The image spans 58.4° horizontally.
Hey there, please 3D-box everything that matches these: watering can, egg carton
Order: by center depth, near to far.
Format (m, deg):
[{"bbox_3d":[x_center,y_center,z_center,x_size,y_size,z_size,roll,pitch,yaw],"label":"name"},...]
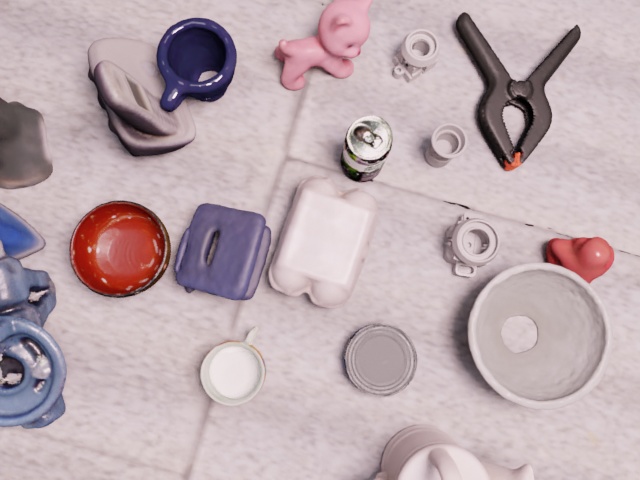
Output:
[{"bbox_3d":[0.133,0.257,0.595,0.173,0.194,0.101,-28,84,-5],"label":"watering can"},{"bbox_3d":[0.006,0.002,0.687,0.107,0.069,0.150,18,82,0],"label":"egg carton"}]

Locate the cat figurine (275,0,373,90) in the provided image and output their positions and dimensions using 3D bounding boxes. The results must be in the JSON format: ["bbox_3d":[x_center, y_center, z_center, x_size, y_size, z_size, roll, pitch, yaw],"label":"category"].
[{"bbox_3d":[0.008,-0.245,0.696,0.128,0.117,0.067,-17,83,-4],"label":"cat figurine"}]

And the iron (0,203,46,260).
[{"bbox_3d":[-0.461,-0.026,0.636,0.258,0.141,0.119,9,82,-1],"label":"iron"}]

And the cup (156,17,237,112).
[{"bbox_3d":[-0.149,-0.195,0.694,0.091,0.095,0.118,29,82,2],"label":"cup"}]

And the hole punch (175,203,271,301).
[{"bbox_3d":[-0.116,0.016,0.669,0.101,0.091,0.109,15,82,0],"label":"hole punch"}]

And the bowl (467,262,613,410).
[{"bbox_3d":[0.249,0.112,0.679,0.167,0.074,0.167,0,82,-2],"label":"bowl"}]

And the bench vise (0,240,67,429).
[{"bbox_3d":[-0.346,0.104,0.583,0.121,0.219,0.207,-31,84,-6],"label":"bench vise"}]

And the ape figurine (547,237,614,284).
[{"bbox_3d":[0.316,0.020,0.686,0.078,0.092,0.076,29,82,2],"label":"ape figurine"}]

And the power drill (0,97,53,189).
[{"bbox_3d":[-0.373,-0.124,0.619,0.075,0.208,0.230,-15,83,-4],"label":"power drill"}]

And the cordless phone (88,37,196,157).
[{"bbox_3d":[-0.214,-0.179,0.644,0.094,0.185,0.147,-27,84,-5],"label":"cordless phone"}]
